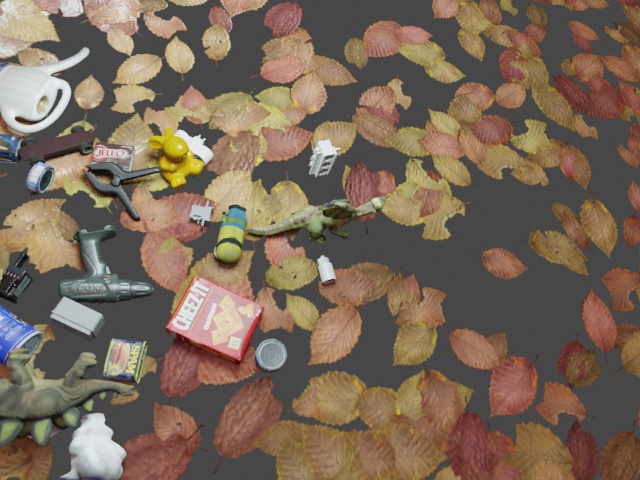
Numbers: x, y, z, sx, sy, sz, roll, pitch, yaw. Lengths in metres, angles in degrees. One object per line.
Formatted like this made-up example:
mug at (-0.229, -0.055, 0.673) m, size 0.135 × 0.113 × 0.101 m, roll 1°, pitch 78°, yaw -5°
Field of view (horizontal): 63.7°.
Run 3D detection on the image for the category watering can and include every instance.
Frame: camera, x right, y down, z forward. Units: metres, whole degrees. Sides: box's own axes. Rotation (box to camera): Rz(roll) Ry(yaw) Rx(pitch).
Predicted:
watering can at (-0.850, -0.469, 1.538) m, size 0.224 × 0.102 × 0.355 m, roll 16°, pitch 63°, yaw -6°

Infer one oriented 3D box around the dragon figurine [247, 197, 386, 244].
dragon figurine at (0.005, -0.076, 1.509) m, size 0.412 × 0.239 × 0.124 m, roll -9°, pitch 74°, yaw -21°

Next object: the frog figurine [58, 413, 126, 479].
frog figurine at (-0.507, 0.481, 1.179) m, size 0.136 × 0.121 × 0.163 m, roll 35°, pitch 46°, yaw -35°
